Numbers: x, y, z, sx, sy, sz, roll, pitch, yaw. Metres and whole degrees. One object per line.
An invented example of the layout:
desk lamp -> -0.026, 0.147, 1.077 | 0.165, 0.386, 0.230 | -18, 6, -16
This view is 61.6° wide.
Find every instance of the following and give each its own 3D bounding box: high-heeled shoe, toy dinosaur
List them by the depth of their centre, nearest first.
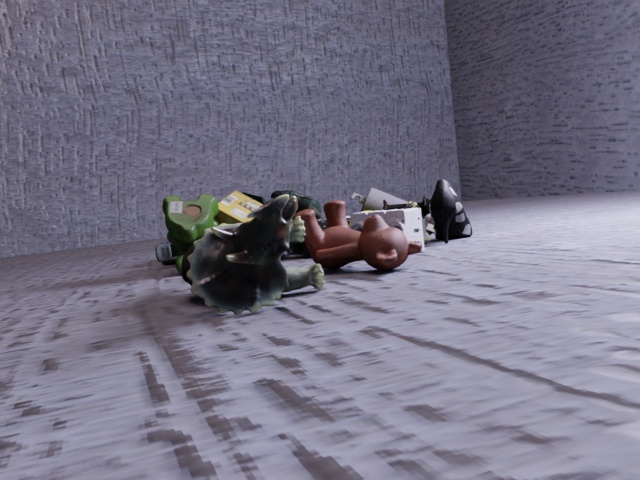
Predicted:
toy dinosaur -> -0.133, 0.032, 0.784 | 0.192, 0.131, 0.405 | -9, -1, -34
high-heeled shoe -> 0.305, -0.073, 1.260 | 0.086, 0.145, 0.248 | -4, 7, 21

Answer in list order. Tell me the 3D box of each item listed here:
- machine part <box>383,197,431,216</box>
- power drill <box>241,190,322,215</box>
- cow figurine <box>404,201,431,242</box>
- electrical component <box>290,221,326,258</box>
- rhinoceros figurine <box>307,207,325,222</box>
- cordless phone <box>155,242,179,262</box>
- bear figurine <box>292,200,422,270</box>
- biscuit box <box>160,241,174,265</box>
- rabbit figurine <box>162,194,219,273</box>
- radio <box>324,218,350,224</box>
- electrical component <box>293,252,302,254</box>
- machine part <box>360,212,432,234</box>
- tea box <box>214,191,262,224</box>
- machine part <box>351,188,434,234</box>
machine part -> 0.222, -0.078, 1.297 | 0.139, 0.039, 0.084 | -1, -12, 7
power drill -> -0.125, -0.098, 1.513 | 0.232, 0.086, 0.207 | 19, 14, 42
cow figurine -> 0.210, -0.037, 1.249 | 0.068, 0.098, 0.167 | -9, -2, 5
electrical component -> -0.003, -0.004, 1.237 | 0.134, 0.058, 0.115 | -5, 15, -1
rhinoceros figurine -> -0.076, -0.034, 1.361 | 0.190, 0.073, 0.112 | -2, -16, 16
cordless phone -> -0.333, -0.013, 1.377 | 0.184, 0.146, 0.089 | -7, -6, -26
bear figurine -> 0.064, -0.008, 0.913 | 0.120, 0.131, 0.196 | -21, 7, -40
biscuit box -> -0.387, 0.027, 1.488 | 0.059, 0.062, 0.203 | -7, 4, -1
rabbit figurine -> -0.274, 0.004, 1.188 | 0.121, 0.170, 0.159 | -9, 46, -14
radio -> 0.025, -0.018, 1.442 | 0.230, 0.073, 0.131 | -5, 5, 35
electrical component -> -0.035, 0.021, 1.319 | 0.063, 0.021, 0.094 | -10, 10, -38
machine part -> 0.226, -0.053, 1.517 | 0.202, 0.087, 0.201 | -6, 4, 20
tea box -> -0.158, -0.036, 1.253 | 0.170, 0.068, 0.098 | 30, 39, 13
machine part -> 0.194, -0.069, 1.372 | 0.243, 0.079, 0.079 | 23, 10, 9
